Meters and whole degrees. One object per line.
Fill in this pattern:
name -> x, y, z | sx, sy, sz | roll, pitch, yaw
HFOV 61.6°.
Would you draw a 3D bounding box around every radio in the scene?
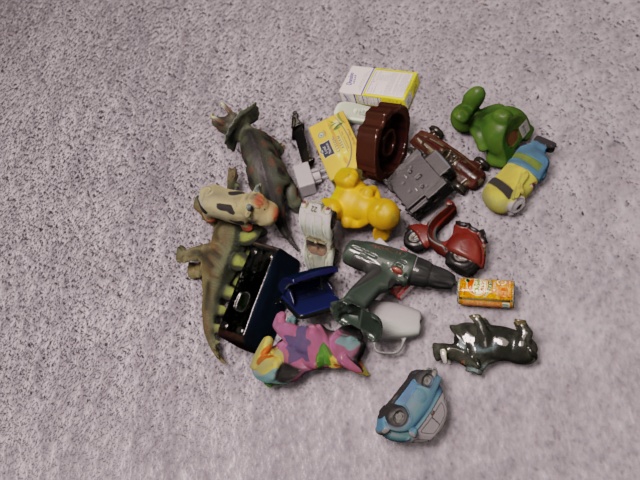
radio -> -0.130, 0.127, 1.172 | 0.073, 0.131, 0.229 | 11, 73, 26

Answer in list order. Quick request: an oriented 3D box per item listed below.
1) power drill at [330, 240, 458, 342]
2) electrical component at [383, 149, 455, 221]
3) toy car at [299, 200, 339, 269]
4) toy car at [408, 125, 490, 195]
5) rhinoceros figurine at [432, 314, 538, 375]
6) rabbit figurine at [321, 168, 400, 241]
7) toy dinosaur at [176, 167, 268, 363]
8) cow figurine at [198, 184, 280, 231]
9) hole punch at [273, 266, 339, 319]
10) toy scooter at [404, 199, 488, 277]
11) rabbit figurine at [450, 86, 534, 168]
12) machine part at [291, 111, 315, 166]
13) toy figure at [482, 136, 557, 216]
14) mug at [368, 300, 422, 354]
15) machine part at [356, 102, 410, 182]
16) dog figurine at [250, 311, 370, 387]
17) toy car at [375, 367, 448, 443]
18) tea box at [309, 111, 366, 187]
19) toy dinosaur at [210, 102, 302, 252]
power drill -> 0.131, 0.094, 1.047 | 0.232, 0.085, 0.207 | 24, 56, 18
electrical component -> 0.220, -0.127, 1.157 | 0.134, 0.058, 0.115 | -44, 62, 16
toy car -> -0.002, -0.003, 1.148 | 0.074, 0.201, 0.056 | 16, 49, 20
toy car -> 0.282, -0.184, 1.197 | 0.089, 0.053, 0.202 | -45, 62, 2
rhinoceros figurine -> 0.310, 0.198, 1.019 | 0.190, 0.073, 0.112 | -4, 78, 17
rabbit figurine -> 0.105, -0.058, 1.150 | 0.173, 0.162, 0.122 | 21, 74, 49
toy dinosaur -> -0.232, 0.045, 1.265 | 0.199, 0.105, 0.471 | 4, 74, 18
cow figurine -> -0.180, -0.078, 1.194 | 0.195, 0.127, 0.085 | 14, 68, 17
hole punch -> -0.024, 0.096, 1.126 | 0.142, 0.092, 0.116 | -17, 21, -22
toy scooter -> 0.275, -0.012, 1.116 | 0.184, 0.075, 0.135 | 28, 79, 33
rabbit figurine -> 0.343, -0.249, 1.159 | 0.170, 0.159, 0.121 | 34, 93, 44
machine part -> -0.047, -0.244, 1.337 | 0.039, 0.084, 0.139 | -11, 72, -14
toy figure -> 0.411, -0.132, 1.111 | 0.089, 0.082, 0.180 | 31, 88, 44
mug -> 0.150, 0.175, 1.080 | 0.107, 0.080, 0.109 | 0, 63, 12
machine part -> 0.140, -0.218, 1.193 | 0.056, 0.179, 0.179 | 17, 75, 30
dog figurine -> -0.010, 0.242, 1.098 | 0.219, 0.108, 0.191 | 23, 77, 24
toy car -> 0.182, 0.319, 1.003 | 0.103, 0.109, 0.161 | 42, 75, 6
tea box -> 0.049, -0.212, 1.285 | 0.098, 0.068, 0.170 | -26, 63, 8
toy dinosaur -> -0.136, -0.174, 1.269 | 0.131, 0.192, 0.405 | -32, 60, 8
